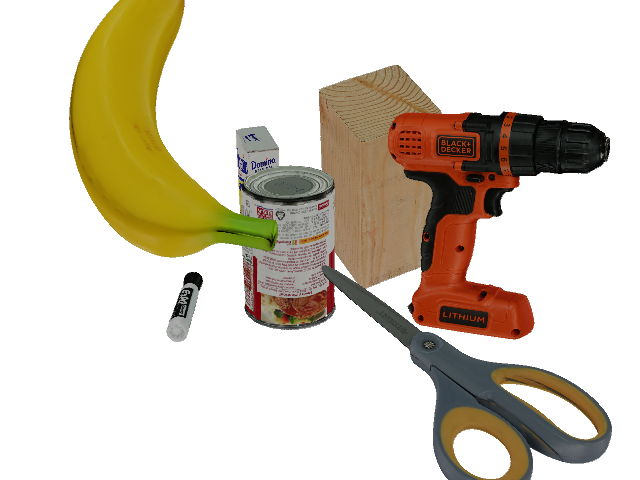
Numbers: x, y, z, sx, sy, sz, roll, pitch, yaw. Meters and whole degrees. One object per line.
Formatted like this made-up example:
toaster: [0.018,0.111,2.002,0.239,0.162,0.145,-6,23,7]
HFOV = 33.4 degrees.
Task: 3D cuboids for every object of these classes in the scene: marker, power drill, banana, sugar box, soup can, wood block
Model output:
marker: [-0.126,0.060,1.003,0.020,0.020,0.121,0,22,1]
power drill: [0.146,-0.015,0.899,0.185,0.188,0.057,7,14,26]
banana: [-0.076,-0.055,0.470,0.069,0.037,0.198,-6,46,-18]
sugar box: [-0.076,-0.044,1.324,0.048,0.176,0.093,-9,25,-11]
soup can: [-0.023,0.004,0.776,0.068,0.102,0.068,0,24,0]
wood block: [0.059,-0.061,1.084,0.090,0.206,0.091,-20,49,-16]

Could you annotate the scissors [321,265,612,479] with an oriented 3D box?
scissors: [0.053,0.073,0.566,0.202,0.016,0.096,23,45,31]
